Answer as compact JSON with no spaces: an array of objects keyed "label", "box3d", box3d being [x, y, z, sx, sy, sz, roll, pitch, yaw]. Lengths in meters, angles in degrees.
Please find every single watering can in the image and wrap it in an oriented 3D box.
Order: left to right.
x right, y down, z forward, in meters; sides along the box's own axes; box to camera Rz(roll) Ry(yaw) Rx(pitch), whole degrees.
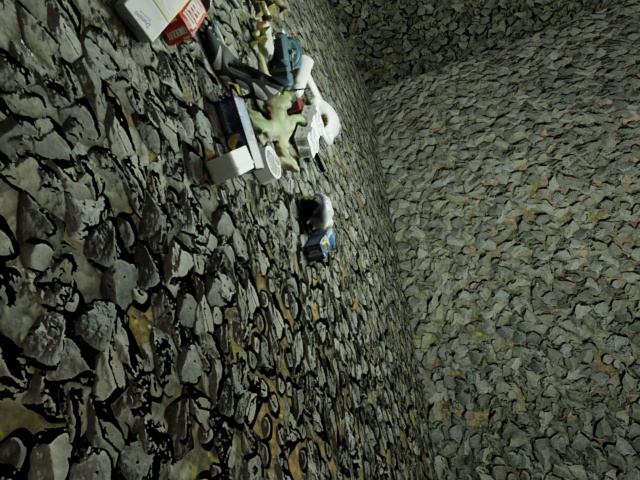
[{"label":"watering can","box3d":[0.006,-0.572,2.254,0.224,0.103,0.350,9,65,-72]}]

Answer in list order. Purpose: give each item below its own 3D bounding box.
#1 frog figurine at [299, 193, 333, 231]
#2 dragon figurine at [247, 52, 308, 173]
[{"label":"frog figurine","box3d":[0.005,-0.090,1.785,0.158,0.121,0.140,27,28,-53]},{"label":"dragon figurine","box3d":[-0.159,-0.394,1.603,0.409,0.121,0.246,63,26,-4]}]
